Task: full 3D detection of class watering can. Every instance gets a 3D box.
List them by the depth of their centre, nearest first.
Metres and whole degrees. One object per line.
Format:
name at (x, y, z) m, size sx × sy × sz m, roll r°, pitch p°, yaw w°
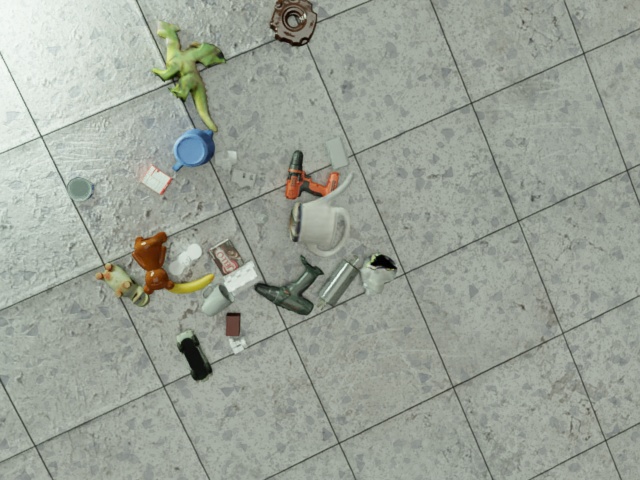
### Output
watering can at (0.006, -0.094, 1.873) m, size 0.224 × 0.341 × 0.106 m, roll 6°, pitch 23°, yaw -9°

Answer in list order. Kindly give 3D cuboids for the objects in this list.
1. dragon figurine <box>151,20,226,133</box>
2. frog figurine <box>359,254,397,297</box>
dragon figurine at (-0.437, -0.597, 1.816) m, size 0.408 × 0.244 × 0.122 m, roll 45°, pitch -10°, yaw -9°
frog figurine at (0.217, 0.136, 1.946) m, size 0.137 × 0.155 × 0.125 m, roll -5°, pitch 41°, yaw -15°
